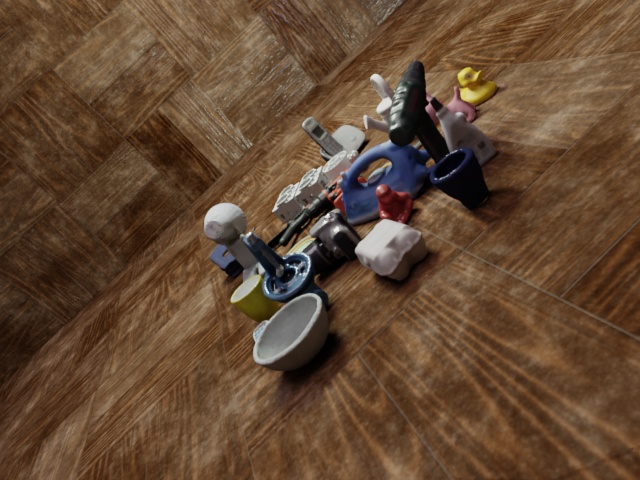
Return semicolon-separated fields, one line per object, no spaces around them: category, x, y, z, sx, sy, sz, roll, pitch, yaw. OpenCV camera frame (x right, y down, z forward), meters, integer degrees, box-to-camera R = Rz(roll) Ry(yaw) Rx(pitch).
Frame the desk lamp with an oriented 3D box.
desk lamp;-0.234;0.005;1.590;0.118;0.214;0.203;-41;20;7

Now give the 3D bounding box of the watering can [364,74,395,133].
watering can;0.195;-0.358;1.532;0.173;0.194;0.100;-49;21;-15

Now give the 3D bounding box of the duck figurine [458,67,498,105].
duck figurine;0.370;-0.381;1.404;0.078;0.086;0.104;-52;22;-23

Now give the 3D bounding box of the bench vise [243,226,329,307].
bench vise;-0.098;0.066;1.197;0.206;0.220;0.122;-12;37;55

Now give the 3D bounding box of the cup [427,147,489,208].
cup;0.255;-0.105;1.053;0.092;0.095;0.117;-50;21;-18

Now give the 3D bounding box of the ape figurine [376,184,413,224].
ape figurine;0.150;-0.077;1.202;0.078;0.092;0.076;-40;20;9

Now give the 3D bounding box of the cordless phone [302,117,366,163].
cordless phone;0.041;-0.329;1.781;0.148;0.185;0.094;-53;22;-24

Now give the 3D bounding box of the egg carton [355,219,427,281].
egg carton;0.131;0.018;1.078;0.107;0.069;0.150;-46;20;-8

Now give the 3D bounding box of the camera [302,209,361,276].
camera;0.012;0.005;1.287;0.137;0.101;0.143;-40;20;9

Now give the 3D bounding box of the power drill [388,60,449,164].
power drill;0.229;-0.254;1.234;0.075;0.209;0.230;-23;28;43

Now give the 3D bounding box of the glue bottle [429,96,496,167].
glue bottle;0.270;-0.214;1.128;0.078;0.173;0.037;-39;21;11

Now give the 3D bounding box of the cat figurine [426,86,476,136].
cat figurine;0.291;-0.313;1.371;0.127;0.118;0.067;-33;22;26

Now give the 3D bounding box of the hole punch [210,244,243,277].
hole punch;-0.268;0.047;1.751;0.109;0.091;0.101;-48;21;-14

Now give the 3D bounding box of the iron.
iron;0.124;-0.140;1.303;0.257;0.142;0.118;-31;23;30

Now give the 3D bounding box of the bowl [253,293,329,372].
bowl;-0.041;0.184;1.063;0.167;0.075;0.167;-37;21;17
